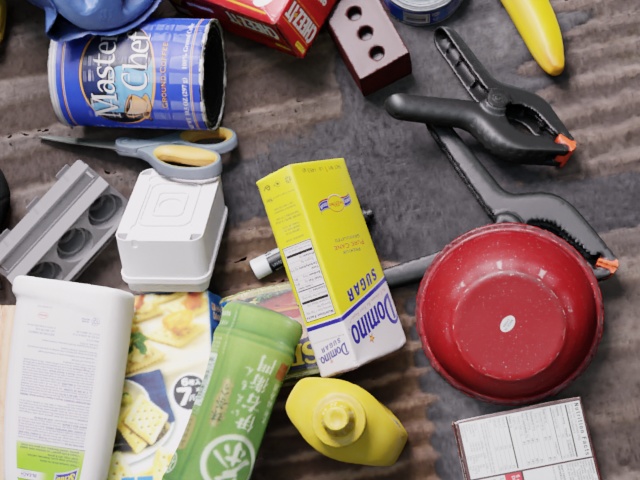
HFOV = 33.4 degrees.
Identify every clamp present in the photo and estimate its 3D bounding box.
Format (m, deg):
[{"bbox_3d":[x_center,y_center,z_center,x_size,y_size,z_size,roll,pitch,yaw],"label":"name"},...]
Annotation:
[{"bbox_3d":[0.152,-0.126,0.964,0.171,0.039,0.120,25,62,-1],"label":"clamp"},{"bbox_3d":[0.162,-0.017,0.949,0.210,0.036,0.164,12,82,11],"label":"clamp"}]

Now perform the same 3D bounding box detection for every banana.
[{"bbox_3d":[0.168,-0.238,0.976,0.198,0.037,0.069,53,44,-3],"label":"banana"}]

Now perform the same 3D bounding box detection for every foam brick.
[{"bbox_3d":[0.044,-0.183,0.986,0.053,0.051,0.078,-29,78,1],"label":"foam brick"}]

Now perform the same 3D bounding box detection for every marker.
[{"bbox_3d":[-0.006,0.001,0.973,0.121,0.020,0.020,-27,78,1],"label":"marker"}]

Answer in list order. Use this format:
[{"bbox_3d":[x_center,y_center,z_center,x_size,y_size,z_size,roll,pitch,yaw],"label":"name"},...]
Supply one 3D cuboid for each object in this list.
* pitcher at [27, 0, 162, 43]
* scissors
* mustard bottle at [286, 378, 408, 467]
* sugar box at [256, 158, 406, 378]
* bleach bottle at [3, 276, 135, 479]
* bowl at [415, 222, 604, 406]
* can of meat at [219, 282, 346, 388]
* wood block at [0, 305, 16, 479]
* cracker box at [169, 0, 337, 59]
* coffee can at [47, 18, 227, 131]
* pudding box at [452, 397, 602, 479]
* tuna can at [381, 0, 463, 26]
[{"bbox_3d":[-0.246,-0.286,0.960,0.149,0.145,0.243,-31,42,-33],"label":"pitcher"},{"bbox_3d":[-0.163,-0.094,1.003,0.202,0.016,0.096,18,37,32],"label":"scissors"},{"bbox_3d":[0.021,0.146,0.855,0.096,0.191,0.058,30,84,11],"label":"mustard bottle"},{"bbox_3d":[0.012,0.021,0.912,0.048,0.093,0.176,-24,85,33],"label":"sugar box"},{"bbox_3d":[-0.220,0.160,0.877,0.102,0.068,0.251,7,83,9],"label":"bleach bottle"},{"bbox_3d":[0.159,0.068,0.901,0.162,0.055,0.162,1,97,9],"label":"bowl"},{"bbox_3d":[-0.035,0.086,0.942,0.102,0.057,0.084,-11,76,4],"label":"can of meat"},{"bbox_3d":[-0.296,0.164,0.938,0.090,0.091,0.206,0,80,7],"label":"wood block"},{"bbox_3d":[-0.038,-0.294,0.981,0.164,0.072,0.213,26,82,31],"label":"cracker box"},{"bbox_3d":[-0.164,-0.153,0.977,0.140,0.103,0.103,3,80,7],"label":"coffee can"},{"bbox_3d":[0.177,0.188,0.909,0.113,0.039,0.090,-11,78,2],"label":"pudding box"},{"bbox_3d":[0.096,-0.247,1.001,0.086,0.033,0.086,-1,79,6],"label":"tuna can"}]
